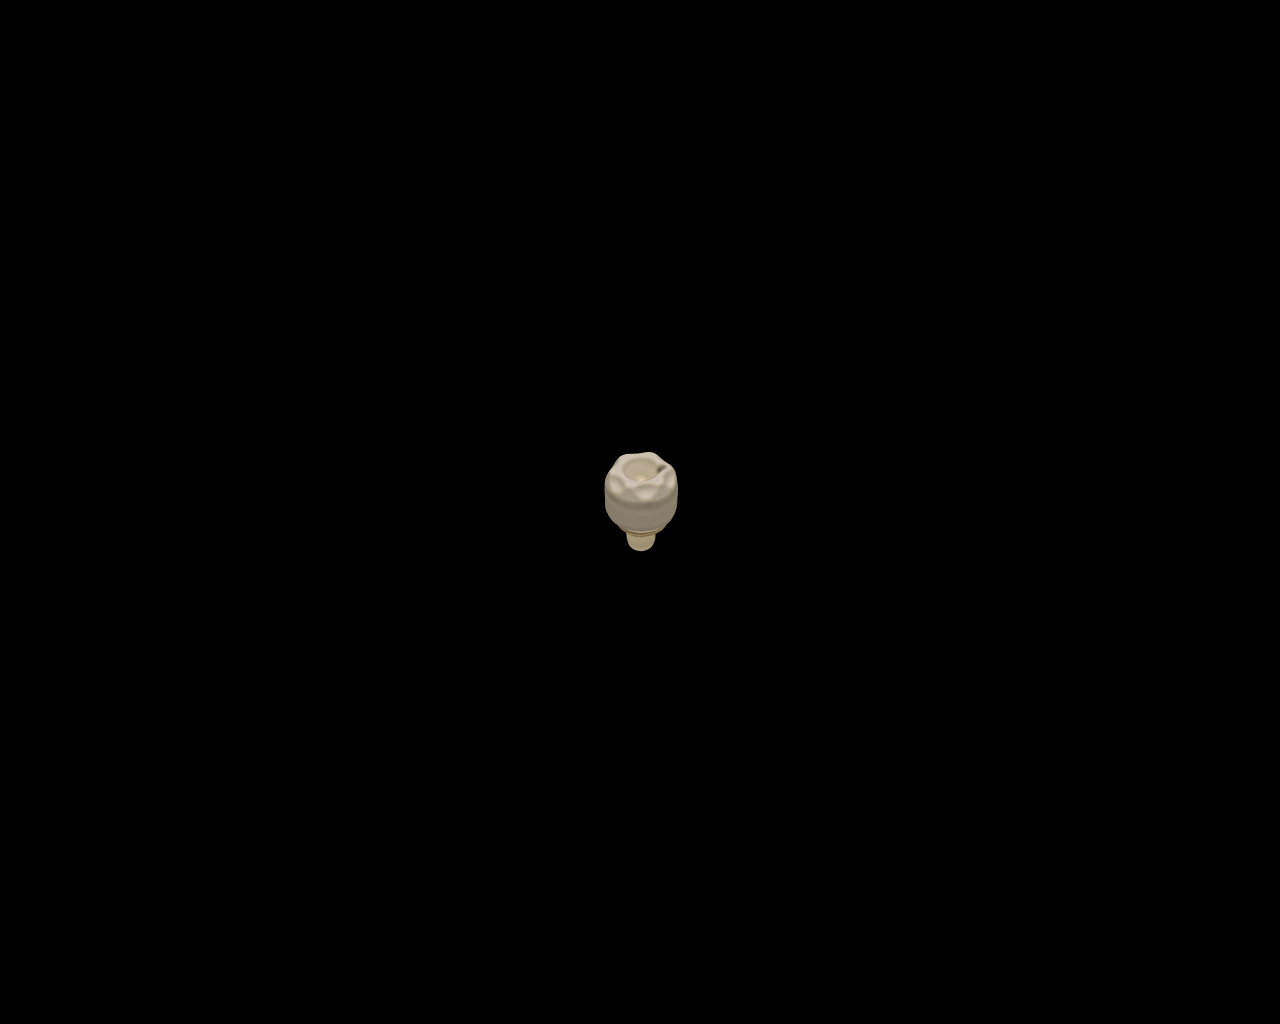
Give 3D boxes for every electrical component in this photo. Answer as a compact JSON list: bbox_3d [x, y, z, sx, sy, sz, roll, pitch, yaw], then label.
[{"bbox_3d":[0.001,-0.003,0.650,0.043,0.062,0.043,0,39,0],"label":"electrical component"}]
